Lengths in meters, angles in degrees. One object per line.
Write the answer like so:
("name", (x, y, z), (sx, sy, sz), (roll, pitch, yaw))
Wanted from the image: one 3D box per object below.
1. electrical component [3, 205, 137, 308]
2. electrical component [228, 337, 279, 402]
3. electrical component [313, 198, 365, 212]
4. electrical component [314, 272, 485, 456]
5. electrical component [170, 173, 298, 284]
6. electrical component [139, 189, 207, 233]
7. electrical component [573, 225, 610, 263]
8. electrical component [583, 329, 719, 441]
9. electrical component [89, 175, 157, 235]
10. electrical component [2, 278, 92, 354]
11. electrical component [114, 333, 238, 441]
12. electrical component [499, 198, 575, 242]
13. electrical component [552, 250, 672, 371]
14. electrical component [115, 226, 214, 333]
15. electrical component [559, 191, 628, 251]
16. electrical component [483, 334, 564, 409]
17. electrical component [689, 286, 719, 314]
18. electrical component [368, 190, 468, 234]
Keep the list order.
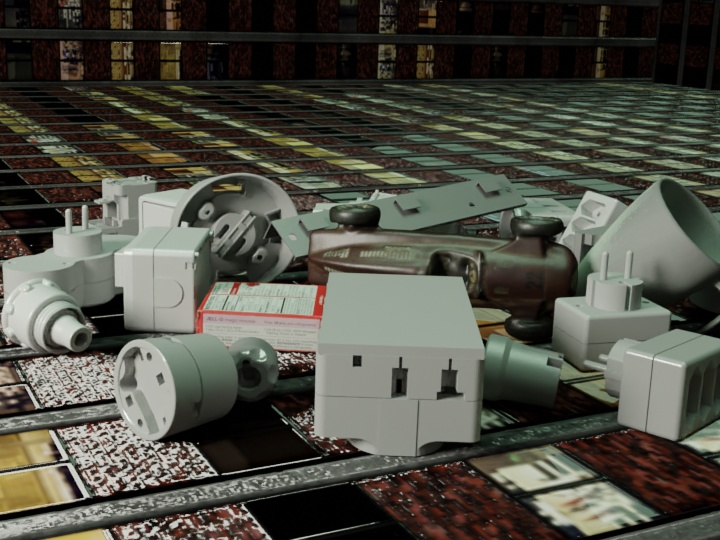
("electrical component", (-0.219, -0.013, 0.836), (0.052, 0.073, 0.138), (9, 16, 25))
("electrical component", (-0.067, 0.057, 0.662), (0.035, 0.035, 0.061), (1, 12, -3))
("electrical component", (-0.015, -0.043, 1.048), (0.064, 0.042, 0.081), (1, 13, 4))
("electrical component", (0.022, 0.051, 0.641), (0.089, 0.061, 0.150), (2, 14, 0))
("electrical component", (-0.105, -0.031, 0.878), (0.099, 0.099, 0.064), (-4, 9, -22))
("electrical component", (-0.158, -0.035, 0.955), (0.096, 0.061, 0.061), (12, 18, 35))
("electrical component", (0.223, -0.006, 0.902), (0.089, 0.055, 0.050), (-10, 19, -40))
("electrical component", (0.173, 0.063, 0.647), (0.077, 0.047, 0.066), (14, 17, 41))
("electrical component", (-0.220, -0.057, 1.032), (0.081, 0.063, 0.042), (-9, 19, -38))
("electrical component", (-0.203, 0.036, 0.712), (0.062, 0.048, 0.048), (22, 24, 37))
("electrical component", (-0.101, 0.063, 0.598), (0.055, 0.055, 0.047), (15, 15, 41))
("electrical component", (0.169, -0.037, 1.031), (0.056, 0.050, 0.089), (0, 15, -10))
("electrical component", (0.173, 0.024, 0.737), (0.066, 0.076, 0.047), (-2, 15, -17))
("electrical component", (-0.144, 0.004, 0.804), (0.061, 0.061, 0.096), (2, 14, 0))
("electrical component", (0.228, -0.023, 0.969), (0.077, 0.065, 0.047), (27, 3, -27))
("electrical component", (0.098, 0.063, 0.654), (0.046, 0.040, 0.040), (11, 16, 12))
("electrical component", (0.311, 0.010, 0.844), (0.108, 0.060, 0.108), (2, 14, 0))
("electrical component", (0.051, -0.030, 0.980), (0.096, 0.061, 0.061), (10, 17, 6))
